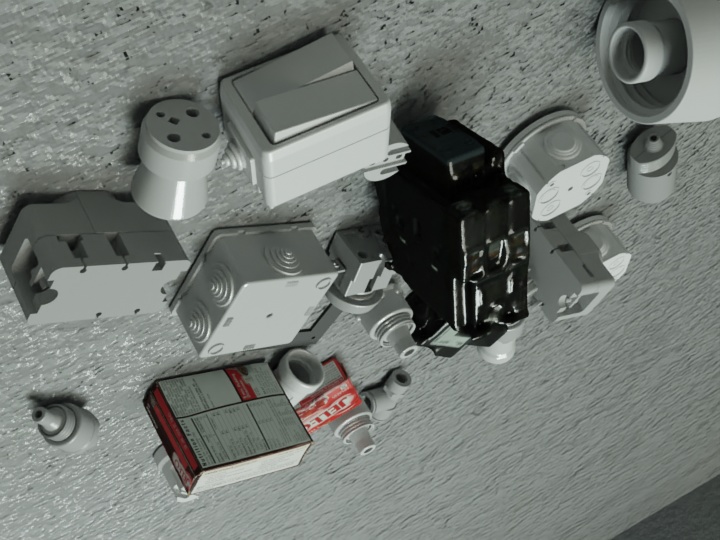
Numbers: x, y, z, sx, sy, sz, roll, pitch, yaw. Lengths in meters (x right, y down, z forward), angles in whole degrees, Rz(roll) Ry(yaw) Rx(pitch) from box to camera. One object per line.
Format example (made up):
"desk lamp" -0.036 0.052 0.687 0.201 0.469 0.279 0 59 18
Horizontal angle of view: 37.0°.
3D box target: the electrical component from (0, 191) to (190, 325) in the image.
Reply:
"electrical component" -0.156 -0.009 0.627 0.089 0.055 0.050 -5 143 -44

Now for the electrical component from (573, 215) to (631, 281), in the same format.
"electrical component" 0.217 -0.011 1.035 0.080 0.051 0.080 -25 153 -14

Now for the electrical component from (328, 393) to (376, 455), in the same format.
"electrical component" -0.007 0.152 1.057 0.043 0.062 0.043 -25 153 -14

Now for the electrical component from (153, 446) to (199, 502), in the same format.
"electrical component" -0.156 0.177 0.956 0.040 0.046 0.040 -25 153 -14

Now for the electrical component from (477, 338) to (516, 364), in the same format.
"electrical component" 0.142 0.068 1.103 0.040 0.040 0.046 -23 147 -18

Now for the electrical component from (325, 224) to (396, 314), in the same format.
"electrical component" 0.000 0.000 0.825 0.066 0.048 0.055 -11 139 -36

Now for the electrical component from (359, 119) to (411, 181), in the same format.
"electrical component" 0.006 -0.085 0.683 0.040 0.046 0.040 -25 153 -14

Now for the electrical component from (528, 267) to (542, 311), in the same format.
"electrical component" 0.129 0.002 0.938 0.040 0.078 0.040 -36 168 -9

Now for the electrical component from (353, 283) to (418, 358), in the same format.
"electrical component" 0.026 0.045 0.911 0.048 0.062 0.048 -25 153 -14

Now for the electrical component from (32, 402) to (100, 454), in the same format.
"electrical component" -0.220 0.114 0.792 0.035 0.035 0.061 -34 151 3

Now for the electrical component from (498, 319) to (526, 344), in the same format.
"electrical component" 0.142 0.041 1.052 0.043 0.043 0.062 -25 152 -15

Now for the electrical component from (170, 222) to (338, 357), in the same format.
"electrical component" -0.074 0.015 0.764 0.100 0.048 0.099 -7 144 -41

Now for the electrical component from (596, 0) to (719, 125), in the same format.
"electrical component" 0.204 -0.150 0.725 0.060 0.108 0.108 -13 148 -23

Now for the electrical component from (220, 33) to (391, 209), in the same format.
"electrical component" -0.037 -0.086 0.617 0.096 0.061 0.061 -25 153 -16

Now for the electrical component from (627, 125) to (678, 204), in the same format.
"electrical component" 0.256 -0.095 0.941 0.043 0.043 0.081 -32 154 -1

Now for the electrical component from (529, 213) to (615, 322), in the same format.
"electrical component" 0.177 -0.005 0.957 0.056 0.089 0.050 -8 145 -40

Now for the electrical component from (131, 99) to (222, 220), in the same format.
"electrical component" -0.103 -0.062 0.604 0.045 0.045 0.055 -16 149 -30

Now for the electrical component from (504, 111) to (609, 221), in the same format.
"electrical component" 0.151 -0.081 0.841 0.080 0.051 0.080 -25 153 -14

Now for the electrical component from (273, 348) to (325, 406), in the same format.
"electrical component" -0.059 0.096 0.932 0.040 0.040 0.046 -4 147 -44
